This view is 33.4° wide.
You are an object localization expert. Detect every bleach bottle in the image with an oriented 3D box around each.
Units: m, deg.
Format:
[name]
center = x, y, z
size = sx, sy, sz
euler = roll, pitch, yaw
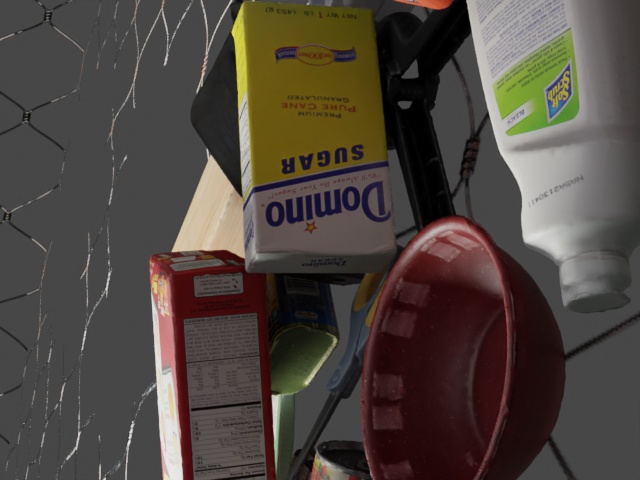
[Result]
[bleach bottle]
center = 0.116, -0.085, 0.523
size = 0.103, 0.068, 0.251
euler = 142, 133, -56

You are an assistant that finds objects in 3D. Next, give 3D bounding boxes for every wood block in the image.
[wood block]
center = -0.067, 0.005, 0.918
size = 0.090, 0.090, 0.206
euler = -100, 28, -45

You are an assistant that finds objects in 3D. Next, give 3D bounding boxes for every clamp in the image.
[clamp]
center = 0.059, -0.090, 0.709
size = 0.210, 0.036, 0.164
euler = -147, 63, -71

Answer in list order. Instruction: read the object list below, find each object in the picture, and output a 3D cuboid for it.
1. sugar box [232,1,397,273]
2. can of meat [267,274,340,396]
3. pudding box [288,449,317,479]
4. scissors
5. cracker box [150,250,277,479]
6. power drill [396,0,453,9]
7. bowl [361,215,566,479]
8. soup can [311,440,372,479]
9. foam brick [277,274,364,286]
[sugar box]
center = -0.005, -0.067, 0.693
size = 0.048, 0.093, 0.176
euler = 121, 146, -65
[can of meat]
center = -0.027, 0.062, 0.836
size = 0.102, 0.057, 0.084
euler = 121, 149, -44
[pudding box]
center = 0.001, 0.209, 0.721
size = 0.090, 0.039, 0.113
euler = -156, 75, -69
[scissors]
center = 0.016, 0.079, 0.694
size = 0.202, 0.016, 0.096
euler = -57, 14, 7
[cracker box]
center = -0.076, 0.118, 0.760
size = 0.164, 0.072, 0.214
euler = -168, 73, -76
[power drill]
center = 0.034, -0.223, 0.545
size = 0.185, 0.057, 0.188
euler = 24, 102, 39
[bowl]
center = 0.079, 0.070, 0.557
size = 0.162, 0.055, 0.162
euler = -170, 90, -69
[soup can]
center = 0.022, 0.179, 0.639
size = 0.069, 0.068, 0.102
euler = -158, 78, -69
[foam brick]
center = -0.005, 0.001, 0.776
size = 0.053, 0.078, 0.051
euler = 165, 115, -68
